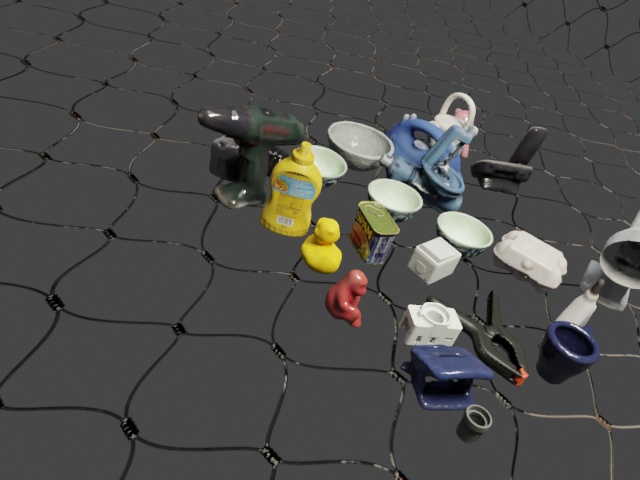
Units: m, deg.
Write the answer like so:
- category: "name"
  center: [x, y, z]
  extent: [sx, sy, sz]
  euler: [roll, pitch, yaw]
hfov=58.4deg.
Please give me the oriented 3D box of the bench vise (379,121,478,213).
- category: "bench vise"
  center: [0.244, -0.164, 1.260]
  extent: [0.208, 0.220, 0.121]
  euler: [4, 39, -19]

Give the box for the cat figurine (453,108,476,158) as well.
- category: "cat figurine"
  center: [0.400, -0.312, 1.603]
  extent: [0.067, 0.118, 0.128]
  euler: [14, 37, -6]

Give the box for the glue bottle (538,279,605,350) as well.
- category: "glue bottle"
  center: [0.453, 0.133, 1.013]
  extent: [0.078, 0.173, 0.037]
  euler: [-16, 48, -37]

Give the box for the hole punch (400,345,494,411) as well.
- category: "hole punch"
  center: [0.195, 0.199, 0.885]
  extent: [0.109, 0.091, 0.101]
  euler: [4, 39, -19]

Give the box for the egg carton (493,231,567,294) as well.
- category: "egg carton"
  center: [0.442, 0.044, 1.209]
  extent: [0.150, 0.069, 0.107]
  euler: [33, 39, 18]

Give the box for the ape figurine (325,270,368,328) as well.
- category: "ape figurine"
  center: [0.052, 0.090, 0.960]
  extent: [0.076, 0.092, 0.078]
  euler: [28, 38, 12]

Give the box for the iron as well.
- category: "iron"
  center: [0.249, -0.236, 1.421]
  extent: [0.119, 0.141, 0.257]
  euler: [-16, 49, -37]

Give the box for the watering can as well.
- category: "watering can"
  center: [0.332, -0.282, 1.471]
  extent: [0.100, 0.194, 0.173]
  euler: [29, 38, 13]

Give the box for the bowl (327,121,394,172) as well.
- category: "bowl"
  center: [0.090, -0.214, 1.378]
  extent: [0.167, 0.075, 0.167]
  euler: [12, 37, -9]

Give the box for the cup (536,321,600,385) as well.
- category: "cup"
  center: [0.420, 0.196, 0.984]
  extent: [0.118, 0.095, 0.091]
  euler: [-21, 52, -41]

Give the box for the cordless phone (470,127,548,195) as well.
- category: "cordless phone"
  center: [0.484, -0.217, 1.462]
  extent: [0.148, 0.185, 0.094]
  euler: [4, 39, -19]

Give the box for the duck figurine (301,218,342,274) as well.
- category: "duck figurine"
  center: [0.010, 0.004, 1.057]
  extent: [0.078, 0.086, 0.104]
  euler: [7, 38, -16]

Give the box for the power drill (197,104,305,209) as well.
- category: "power drill"
  center: [-0.141, -0.166, 1.104]
  extent: [0.230, 0.208, 0.075]
  euler: [-15, 48, -37]

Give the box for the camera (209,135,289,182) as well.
- category: "camera"
  center: [-0.143, -0.187, 1.220]
  extent: [0.136, 0.101, 0.143]
  euler: [26, 37, 10]

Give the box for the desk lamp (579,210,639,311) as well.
- category: "desk lamp"
  center: [0.628, 0.040, 1.174]
  extent: [0.117, 0.213, 0.204]
  euler: [31, 38, 16]
